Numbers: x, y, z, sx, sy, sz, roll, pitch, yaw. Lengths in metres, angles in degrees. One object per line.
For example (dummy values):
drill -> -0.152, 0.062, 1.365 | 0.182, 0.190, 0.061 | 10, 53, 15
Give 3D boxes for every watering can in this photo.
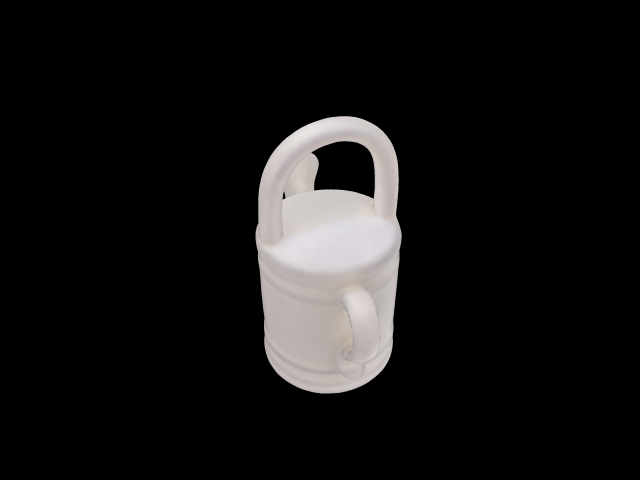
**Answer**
watering can -> 0.002, 0.002, 0.399 | 0.101, 0.194, 0.172 | -26, 45, -30
